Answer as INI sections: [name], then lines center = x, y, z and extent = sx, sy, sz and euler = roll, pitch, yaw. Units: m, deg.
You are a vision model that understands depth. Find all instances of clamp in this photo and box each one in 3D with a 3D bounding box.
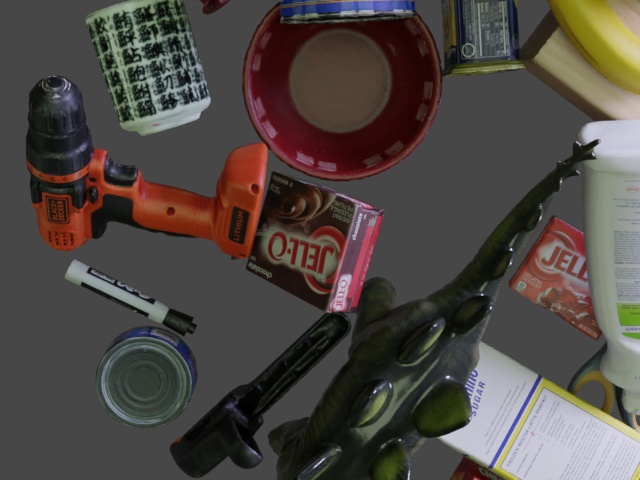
[clamp]
center = -0.070, 0.152, 0.871
extent = 0.036, 0.164, 0.210
euler = 45, 130, -6

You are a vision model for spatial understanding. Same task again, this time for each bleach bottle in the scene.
[bleach bottle]
center = 0.253, 0.031, 0.849
extent = 0.102, 0.068, 0.251
euler = -1, 119, 9

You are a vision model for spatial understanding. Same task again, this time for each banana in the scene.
[banana]
center = 0.211, -0.171, 0.795
extent = 0.197, 0.037, 0.069
euler = 45, 83, -8

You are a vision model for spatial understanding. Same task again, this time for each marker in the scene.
[marker]
center = -0.163, 0.052, 0.926
extent = 0.121, 0.020, 0.020
euler = 27, 98, -5

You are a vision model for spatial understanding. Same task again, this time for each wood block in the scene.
[wood block]
center = 0.272, -0.122, 0.867
extent = 0.206, 0.091, 0.090
euler = 36, 98, -6

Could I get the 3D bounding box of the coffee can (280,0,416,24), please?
[coffee can]
center = 0.018, -0.233, 0.783
extent = 0.103, 0.103, 0.140
euler = -3, 99, 0

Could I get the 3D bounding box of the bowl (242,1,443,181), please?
[bowl]
center = 0.018, -0.131, 0.881
extent = 0.162, 0.055, 0.162
euler = 0, 99, -1

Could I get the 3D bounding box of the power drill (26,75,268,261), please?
[power drill]
center = -0.139, -0.051, 0.850
extent = 0.187, 0.057, 0.185
euler = 8, 144, -4

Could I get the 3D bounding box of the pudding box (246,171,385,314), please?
[pudding box]
center = -0.006, 0.001, 0.876
extent = 0.039, 0.114, 0.090
euler = 10, 100, -41

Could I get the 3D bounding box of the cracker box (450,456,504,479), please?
[cracker box]
center = 0.149, 0.324, 0.947
extent = 0.164, 0.072, 0.214
euler = 28, 99, -4

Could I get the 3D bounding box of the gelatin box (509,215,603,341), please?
[gelatin box]
center = 0.218, 0.032, 0.914
extent = 0.089, 0.030, 0.073
euler = 32, 99, 5

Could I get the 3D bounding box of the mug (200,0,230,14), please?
[mug]
center = -0.082, -0.248, 0.839
extent = 0.081, 0.093, 0.117
euler = 44, 128, -2

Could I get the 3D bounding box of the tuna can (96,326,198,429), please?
[tuna can]
center = -0.151, 0.120, 0.930
extent = 0.086, 0.034, 0.086
euler = 0, 99, -1

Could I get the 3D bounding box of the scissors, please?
[scissors]
center = 0.248, 0.082, 0.937
extent = 0.096, 0.016, 0.202
euler = -17, 96, 5

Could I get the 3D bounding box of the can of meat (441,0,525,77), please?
[can of meat]
center = 0.126, -0.175, 0.853
extent = 0.057, 0.102, 0.084
euler = -4, 97, 0

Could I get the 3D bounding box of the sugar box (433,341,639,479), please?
[sugar box]
center = 0.185, 0.168, 0.914
extent = 0.176, 0.048, 0.093
euler = 31, 81, 7
